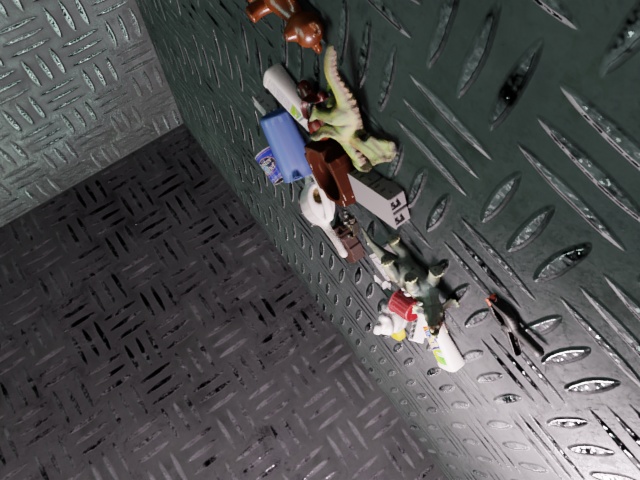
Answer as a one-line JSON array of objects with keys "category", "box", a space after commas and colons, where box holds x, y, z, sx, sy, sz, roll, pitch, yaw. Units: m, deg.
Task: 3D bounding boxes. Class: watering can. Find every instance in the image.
[{"category": "watering can", "box": [0.006, -0.096, 1.911, 0.223, 0.104, 0.348, 161, 90, -75]}]

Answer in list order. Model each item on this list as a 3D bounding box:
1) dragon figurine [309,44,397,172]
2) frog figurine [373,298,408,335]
[{"category": "dragon figurine", "box": [0.095, -0.288, 1.275, 0.244, 0.123, 0.404, 35, 165, 10]}, {"category": "frog figurine", "box": [0.254, 0.292, 1.890, 0.124, 0.160, 0.134, 42, 160, 47]}]
